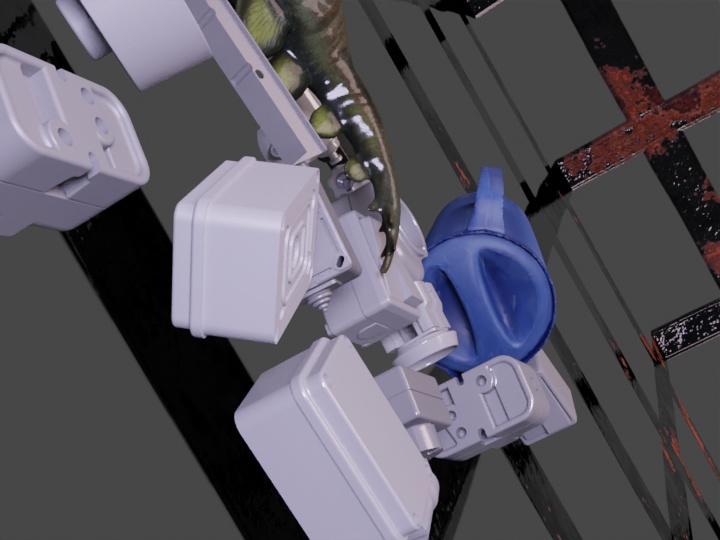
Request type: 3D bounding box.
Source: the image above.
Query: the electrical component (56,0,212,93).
[{"bbox_3d":[-0.142,-0.155,0.631,0.108,0.060,0.108,56,-5,7],"label":"electrical component"}]

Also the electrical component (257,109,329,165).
[{"bbox_3d":[-0.054,-0.099,0.835,0.043,0.043,0.081,59,18,-7],"label":"electrical component"}]

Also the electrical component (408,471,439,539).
[{"bbox_3d":[0.029,0.153,0.690,0.040,0.040,0.046,54,25,-22],"label":"electrical component"}]

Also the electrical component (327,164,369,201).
[{"bbox_3d":[-0.004,-0.072,0.950,0.035,0.035,0.061,66,15,16],"label":"electrical component"}]

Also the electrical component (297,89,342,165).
[{"bbox_3d":[-0.041,-0.124,0.914,0.078,0.040,0.040,54,19,-22],"label":"electrical component"}]

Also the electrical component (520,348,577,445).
[{"bbox_3d":[0.170,0.123,1.091,0.096,0.062,0.061,53,19,-26],"label":"electrical component"}]

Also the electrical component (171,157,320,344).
[{"bbox_3d":[-0.063,-0.014,0.608,0.113,0.057,0.078,-66,162,-69],"label":"electrical component"}]

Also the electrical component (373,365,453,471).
[{"bbox_3d":[0.034,0.114,0.748,0.066,0.047,0.076,27,38,-61],"label":"electrical component"}]

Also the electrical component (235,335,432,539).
[{"bbox_3d":[-0.012,0.103,0.620,0.113,0.057,0.078,58,18,-9],"label":"electrical component"}]

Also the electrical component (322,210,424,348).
[{"bbox_3d":[0.000,0.000,0.805,0.062,0.061,0.096,27,38,-61],"label":"electrical component"}]

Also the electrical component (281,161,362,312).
[{"bbox_3d":[-0.041,-0.015,0.702,0.096,0.062,0.061,64,5,9],"label":"electrical component"}]

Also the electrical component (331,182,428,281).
[{"bbox_3d":[0.015,-0.024,0.888,0.054,0.059,0.095,43,25,-45],"label":"electrical component"}]

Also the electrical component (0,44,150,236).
[{"bbox_3d":[-0.147,-0.053,0.476,0.053,0.059,0.095,66,18,15],"label":"electrical component"}]

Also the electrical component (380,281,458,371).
[{"bbox_3d":[0.043,0.047,0.861,0.057,0.058,0.078,63,17,14],"label":"electrical component"}]

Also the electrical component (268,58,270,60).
[{"bbox_3d":[-0.054,-0.193,0.960,0.048,0.055,0.066,53,19,-25],"label":"electrical component"}]

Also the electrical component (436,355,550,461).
[{"bbox_3d":[0.097,0.111,0.849,0.059,0.095,0.053,26,39,-62],"label":"electrical component"}]
